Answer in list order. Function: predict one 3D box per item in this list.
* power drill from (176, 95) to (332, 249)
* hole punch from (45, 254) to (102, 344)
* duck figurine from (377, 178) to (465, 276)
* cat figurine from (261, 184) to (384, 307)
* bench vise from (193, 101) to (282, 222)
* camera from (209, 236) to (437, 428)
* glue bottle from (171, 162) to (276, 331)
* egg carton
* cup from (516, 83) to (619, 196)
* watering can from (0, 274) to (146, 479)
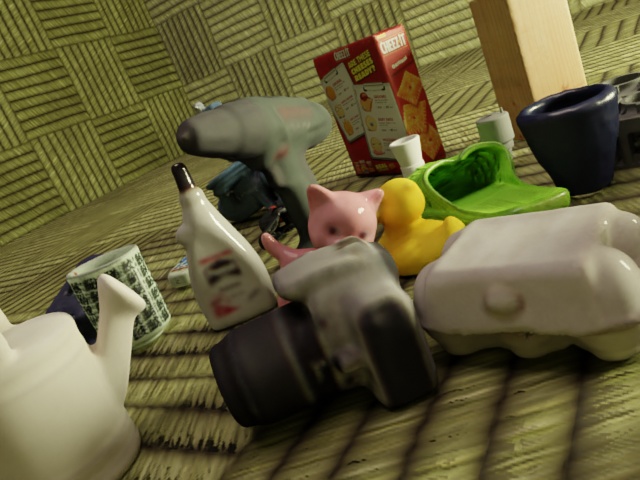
[{"bbox_3d":[-0.041,-0.063,0.635,0.075,0.209,0.230,-11,20,32],"label":"power drill"},{"bbox_3d":[-0.294,0.077,0.729,0.108,0.091,0.101,-8,22,39],"label":"hole punch"},{"bbox_3d":[0.088,-0.018,0.547,0.104,0.086,0.078,-3,26,48],"label":"duck figurine"},{"bbox_3d":[0.005,0.002,0.535,0.127,0.118,0.067,-16,18,21],"label":"cat figurine"},{"bbox_3d":[-0.118,-0.146,0.968,0.207,0.220,0.122,-15,19,23],"label":"bench vise"},{"bbox_3d":[-0.009,0.060,0.404,0.137,0.101,0.143,-24,17,-6],"label":"camera"},{"bbox_3d":[-0.109,0.003,0.578,0.078,0.173,0.037,-24,17,-4],"label":"glue bottle"},{"bbox_3d":[0.136,0.029,0.371,0.149,0.069,0.107,-8,22,39],"label":"egg carton"},{"bbox_3d":[0.253,-0.098,0.569,0.091,0.095,0.118,-12,20,30],"label":"cup"},{"bbox_3d":[-0.211,0.088,0.409,0.100,0.194,0.173,-6,24,43],"label":"watering can"}]
